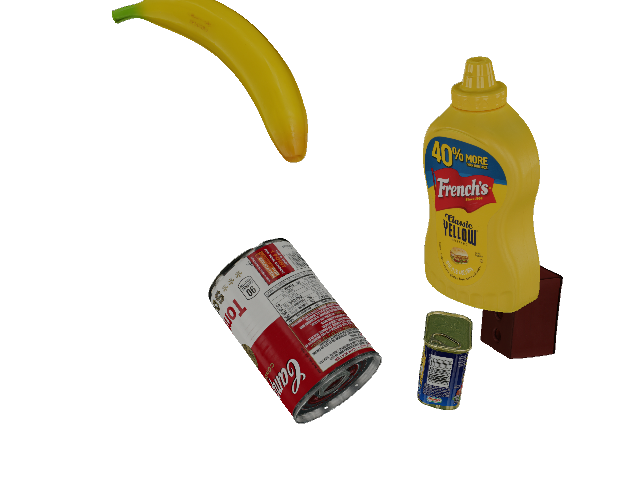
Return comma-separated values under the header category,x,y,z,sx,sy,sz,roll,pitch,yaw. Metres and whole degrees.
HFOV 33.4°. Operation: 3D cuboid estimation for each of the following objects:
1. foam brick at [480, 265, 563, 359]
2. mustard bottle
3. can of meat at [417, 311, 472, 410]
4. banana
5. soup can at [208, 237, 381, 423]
category,x,y,z,sx,sy,sz,roll,pitch,yaw
foam brick,0.185,0.064,0.989,0.051,0.078,0.053,-7,19,-25
mustard bottle,0.122,-0.045,0.815,0.058,0.192,0.096,-23,31,-36
can of meat,0.150,0.146,1.298,0.057,0.084,0.102,9,21,5
banana,-0.071,-0.140,0.837,0.198,0.069,0.037,39,-6,15
soup can,-0.018,0.057,0.688,0.068,0.102,0.068,-33,-21,-15
